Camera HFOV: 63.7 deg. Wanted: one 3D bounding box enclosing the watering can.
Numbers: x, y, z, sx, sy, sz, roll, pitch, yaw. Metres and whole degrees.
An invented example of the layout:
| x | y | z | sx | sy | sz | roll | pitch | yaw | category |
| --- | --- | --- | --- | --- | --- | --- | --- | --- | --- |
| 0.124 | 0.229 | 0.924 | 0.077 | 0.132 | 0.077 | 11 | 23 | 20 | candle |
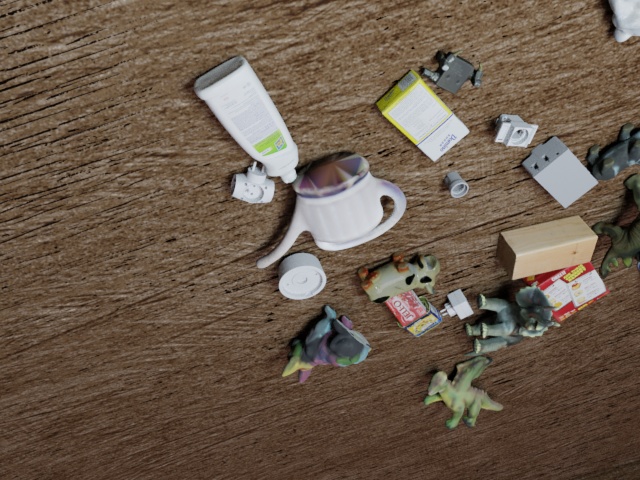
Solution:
| x | y | z | sx | sy | sz | roll | pitch | yaw | category |
| --- | --- | --- | --- | --- | --- | --- | --- | --- | --- |
| 0.003 | -0.053 | 1.051 | 0.347 | 0.106 | 0.219 | -19 | 131 | 4 | watering can |

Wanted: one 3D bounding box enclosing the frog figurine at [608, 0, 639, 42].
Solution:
| x | y | z | sx | sy | sz | roll | pitch | yaw | category |
| --- | --- | --- | --- | --- | --- | --- | --- | --- | --- |
| 0.572 | -0.431 | 0.901 | 0.137 | 0.124 | 0.158 | -29 | 169 | 0 | frog figurine |

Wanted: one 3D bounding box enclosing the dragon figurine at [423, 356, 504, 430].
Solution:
| x | y | z | sx | sy | sz | roll | pitch | yaw | category |
| --- | --- | --- | --- | --- | --- | --- | --- | --- | --- |
| 0.489 | 0.478 | 1.661 | 0.410 | 0.124 | 0.238 | 4 | 121 | -30 | dragon figurine |
